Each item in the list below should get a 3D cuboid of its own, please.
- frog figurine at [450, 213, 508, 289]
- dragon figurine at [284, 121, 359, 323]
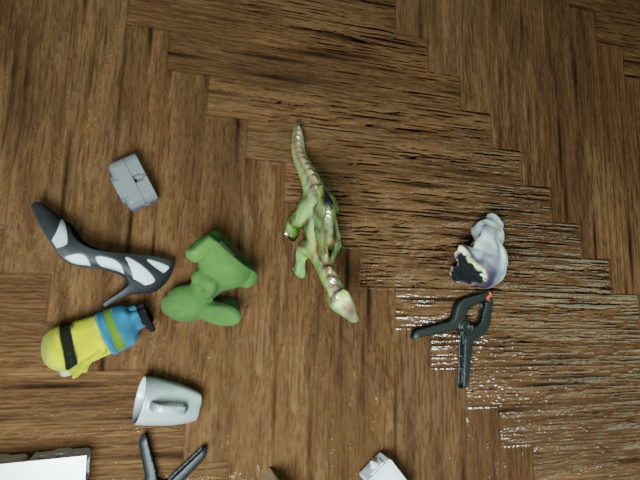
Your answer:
[{"bbox_3d":[0.369,0.023,1.122,0.161,0.124,0.134,-37,127,-26],"label":"frog figurine"},{"bbox_3d":[0.003,-0.048,0.959,0.122,0.242,0.411,-12,88,-13],"label":"dragon figurine"}]
